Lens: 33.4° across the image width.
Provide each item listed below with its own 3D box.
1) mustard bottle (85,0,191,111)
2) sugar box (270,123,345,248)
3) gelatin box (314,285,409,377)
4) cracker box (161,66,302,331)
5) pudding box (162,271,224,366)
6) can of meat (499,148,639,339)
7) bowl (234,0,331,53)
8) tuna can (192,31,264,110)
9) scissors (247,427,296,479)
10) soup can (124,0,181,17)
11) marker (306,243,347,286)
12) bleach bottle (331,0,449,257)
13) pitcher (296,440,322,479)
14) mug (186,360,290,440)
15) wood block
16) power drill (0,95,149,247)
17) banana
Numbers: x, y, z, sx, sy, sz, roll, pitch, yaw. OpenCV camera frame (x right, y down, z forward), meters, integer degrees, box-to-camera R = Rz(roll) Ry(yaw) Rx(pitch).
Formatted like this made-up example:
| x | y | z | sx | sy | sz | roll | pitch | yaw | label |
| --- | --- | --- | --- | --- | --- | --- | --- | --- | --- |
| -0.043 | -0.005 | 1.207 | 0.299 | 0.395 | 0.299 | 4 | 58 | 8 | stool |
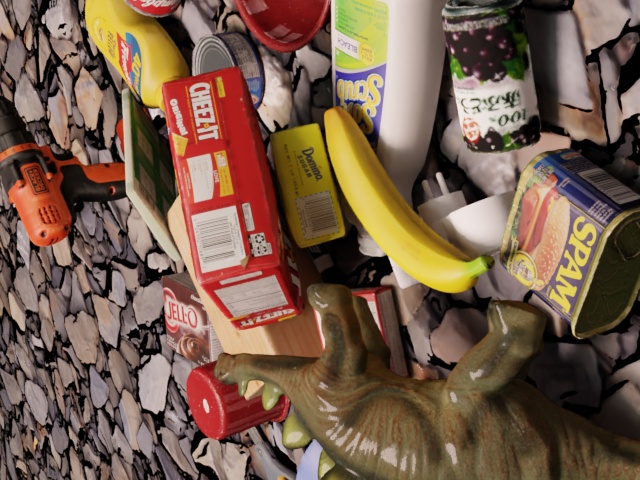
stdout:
| x | y | z | sx | sy | sz | roll | pitch | yaw | label |
| --- | --- | --- | --- | --- | --- | --- | --- | --- | --- |
| -0.191 | -0.200 | 1.164 | 0.192 | 0.058 | 0.096 | 51 | 148 | 30 | mustard bottle |
| -0.013 | -0.048 | 0.907 | 0.176 | 0.048 | 0.093 | -94 | -9 | -85 | sugar box |
| 0.037 | 0.089 | 0.964 | 0.073 | 0.030 | 0.089 | -8 | 98 | 40 | gelatin box |
| -0.068 | -0.026 | 0.892 | 0.213 | 0.072 | 0.164 | 75 | -177 | -76 | cracker box |
| -0.141 | 0.093 | 1.235 | 0.114 | 0.039 | 0.090 | 18 | 117 | 51 | pudding box |
| 0.172 | 0.000 | 0.716 | 0.084 | 0.057 | 0.102 | 45 | 137 | 40 | can of meat |
| -0.017 | -0.241 | 0.892 | 0.162 | 0.055 | 0.162 | 29 | 126 | 48 | bowl |
| -0.091 | -0.163 | 1.056 | 0.086 | 0.033 | 0.086 | 29 | 126 | 48 | tuna can |
| -0.062 | 0.257 | 1.212 | 0.202 | 0.016 | 0.096 | 45 | 137 | 37 | scissors |
| -0.157 | -0.283 | 1.071 | 0.068 | 0.068 | 0.102 | 63 | 145 | 17 | soup can |
| -0.007 | 0.001 | 1.015 | 0.121 | 0.020 | 0.020 | 63 | 146 | 16 | marker |
| 0.053 | -0.100 | 0.846 | 0.103 | 0.067 | 0.251 | 33 | 132 | 45 | bleach bottle |
| 0.106 | 0.242 | 0.870 | 0.243 | 0.148 | 0.145 | 38 | 118 | 38 | pitcher |
| -0.096 | 0.172 | 1.165 | 0.093 | 0.081 | 0.117 | 62 | 146 | 17 | mug |
| -0.062 | 0.038 | 1.048 | 0.206 | 0.090 | 0.090 | 64 | 146 | 15 | wood block |
| -0.277 | -0.096 | 1.220 | 0.057 | 0.187 | 0.184 | -40 | 72 | 56 | power drill |
| 0.060 | -0.021 | 0.792 | 0.198 | 0.037 | 0.070 | 47 | 133 | 34 | banana |
